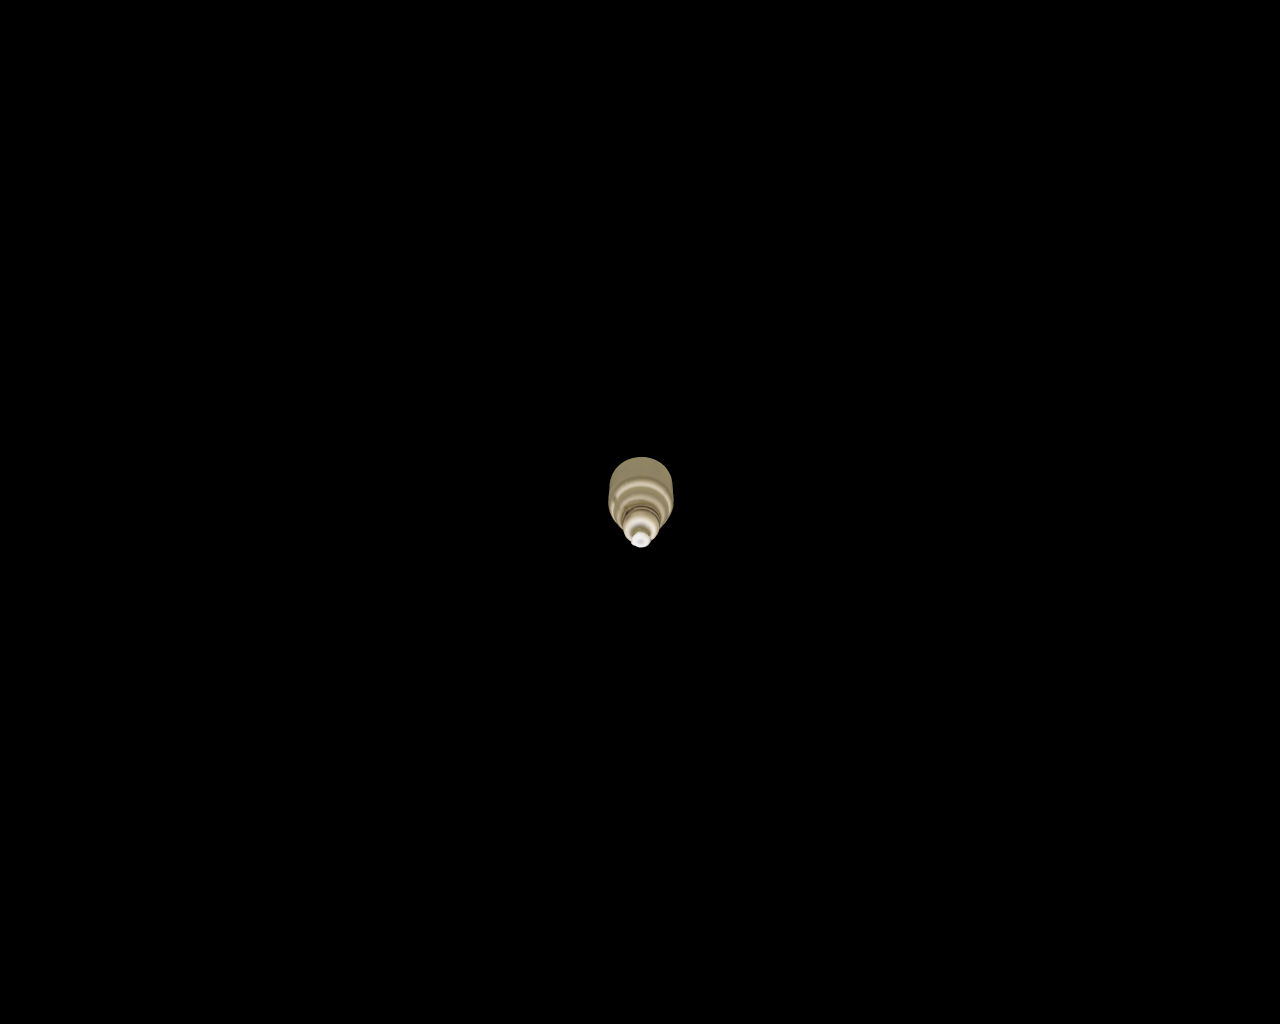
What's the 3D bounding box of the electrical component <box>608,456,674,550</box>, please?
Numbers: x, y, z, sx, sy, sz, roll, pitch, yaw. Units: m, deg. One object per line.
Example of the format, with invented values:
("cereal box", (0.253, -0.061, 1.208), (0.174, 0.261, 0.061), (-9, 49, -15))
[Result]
("electrical component", (0.001, -0.003, 0.650), (0.040, 0.040, 0.078), (0, 30, 0))
